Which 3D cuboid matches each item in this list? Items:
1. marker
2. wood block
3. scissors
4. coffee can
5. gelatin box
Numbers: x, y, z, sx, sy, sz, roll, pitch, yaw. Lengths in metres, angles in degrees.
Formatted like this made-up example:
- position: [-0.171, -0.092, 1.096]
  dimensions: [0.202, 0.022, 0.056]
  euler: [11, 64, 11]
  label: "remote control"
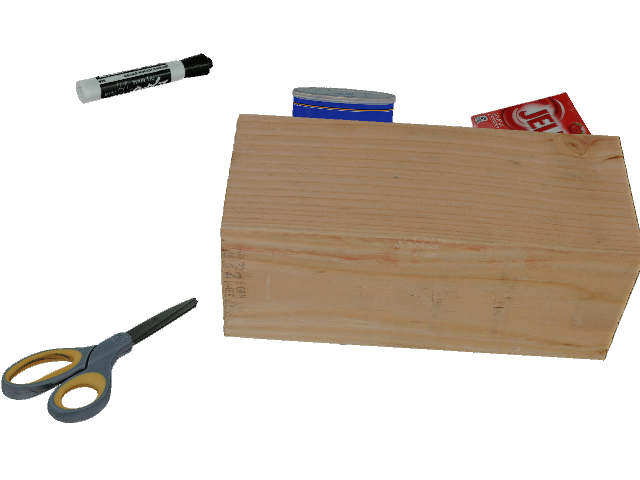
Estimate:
- position: [-0.147, -0.138, 0.905]
  dimensions: [0.120, 0.020, 0.020]
  euler: [-18, 8, -27]
  label: "marker"
- position: [0.054, -0.001, 0.575]
  dimensions: [0.206, 0.091, 0.090]
  euler: [3, -43, 0]
  label: "wood block"
- position: [-0.166, 0.100, 0.900]
  dimensions: [0.201, 0.016, 0.096]
  euler: [-17, 38, -34]
  label: "scissors"
- position: [0.019, -0.080, 1.075]
  dimensions: [0.103, 0.140, 0.103]
  euler: [4, 12, -1]
  label: "coffee can"
- position: [0.152, -0.060, 0.745]
  dimensions: [0.073, 0.089, 0.030]
  euler: [-14, -44, 0]
  label: "gelatin box"
